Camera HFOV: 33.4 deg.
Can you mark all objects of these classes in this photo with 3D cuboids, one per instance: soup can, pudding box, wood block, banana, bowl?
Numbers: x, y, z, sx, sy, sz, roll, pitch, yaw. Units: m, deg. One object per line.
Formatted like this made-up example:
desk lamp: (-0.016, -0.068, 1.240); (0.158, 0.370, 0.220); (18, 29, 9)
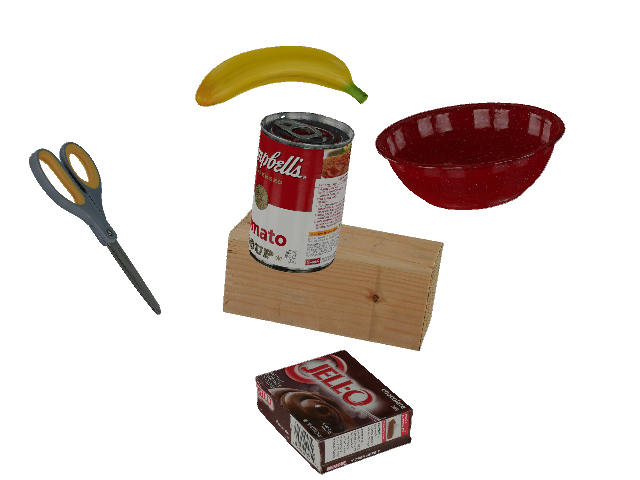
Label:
soup can: (-0.016, -0.036, 0.785); (0.068, 0.102, 0.068); (7, 25, -3)
pudding box: (0.010, 0.140, 0.890); (0.089, 0.039, 0.114); (-15, 30, -26)
wood block: (0.013, 0.038, 1.097); (0.206, 0.091, 0.090); (11, 22, 10)
banana: (-0.044, -0.172, 1.105); (0.197, 0.070, 0.037); (-7, -41, -28)
bowl: (0.131, -0.069, 0.924); (0.162, 0.055, 0.162); (-8, 24, 3)

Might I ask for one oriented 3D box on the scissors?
scissors: (-0.218, -0.022, 1.087); (0.016, 0.201, 0.096); (-28, 25, 25)
